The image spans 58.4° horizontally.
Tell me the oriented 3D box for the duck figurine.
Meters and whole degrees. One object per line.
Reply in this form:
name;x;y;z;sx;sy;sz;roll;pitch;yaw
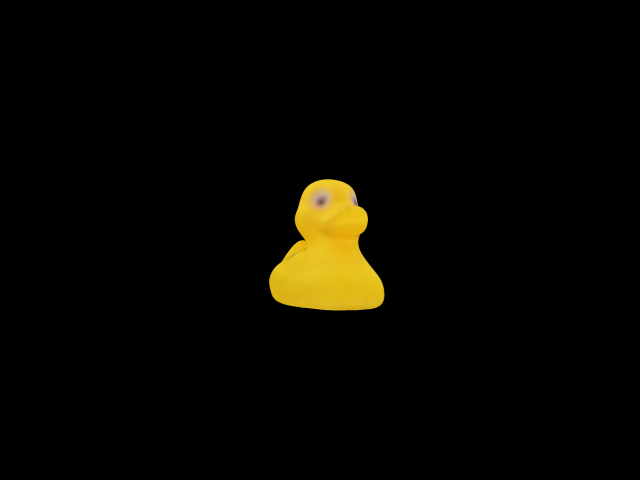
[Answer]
duck figurine;0.004;0.001;0.400;0.078;0.086;0.104;0;0;-23
